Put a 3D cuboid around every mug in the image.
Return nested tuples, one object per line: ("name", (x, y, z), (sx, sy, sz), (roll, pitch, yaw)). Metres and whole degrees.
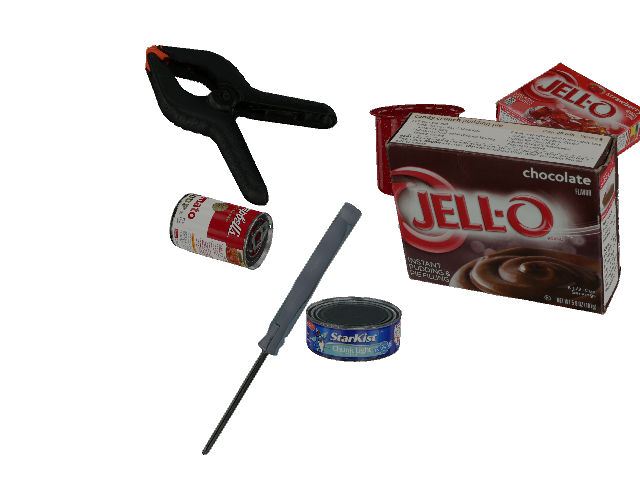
("mug", (0.108, -0.089, 1.056), (0.117, 0.081, 0.093), (0, 14, 10))

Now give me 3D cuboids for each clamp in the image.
("clamp", (-0.072, -0.117, 0.917), (0.120, 0.171, 0.039), (-40, -12, -35))

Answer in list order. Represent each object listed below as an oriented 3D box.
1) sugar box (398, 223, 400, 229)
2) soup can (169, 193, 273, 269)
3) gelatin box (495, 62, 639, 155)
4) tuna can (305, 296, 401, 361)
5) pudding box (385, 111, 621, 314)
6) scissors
("sugar box", (0.190, -0.044, 1.298), (0.176, 0.093, 0.048), (2, 24, -20))
("soup can", (-0.115, -0.012, 1.240), (0.102, 0.068, 0.068), (16, 6, 21))
("gelatin box", (0.189, -0.092, 0.806), (0.073, 0.030, 0.089), (-32, 52, -25))
("tuna can", (0.029, 0.079, 0.955), (0.086, 0.034, 0.086), (0, 15, 0))
("pudding box", (0.095, -0.015, 0.547), (0.114, 0.090, 0.039), (8, 42, 27))
("scissors", (-0.027, 0.059, 0.718), (0.016, 0.201, 0.096), (31, -8, 2))
